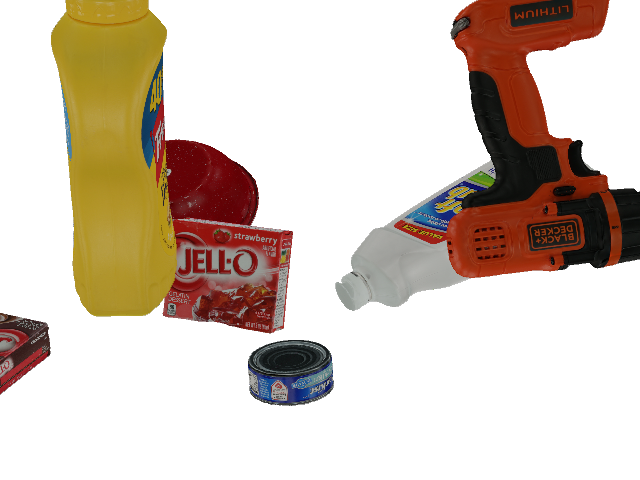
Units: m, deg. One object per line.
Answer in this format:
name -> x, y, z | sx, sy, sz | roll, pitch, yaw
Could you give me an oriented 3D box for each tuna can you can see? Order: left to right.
tuna can -> -0.030, 0.131, 1.068 | 0.086, 0.034, 0.086 | -3, 19, 1

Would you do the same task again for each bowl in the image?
bowl -> -0.143, -0.046, 1.022 | 0.162, 0.162, 0.055 | 0, -42, 13

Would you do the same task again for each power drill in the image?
power drill -> 0.168, -0.073, 0.718 | 0.184, 0.187, 0.057 | -8, -1, -3

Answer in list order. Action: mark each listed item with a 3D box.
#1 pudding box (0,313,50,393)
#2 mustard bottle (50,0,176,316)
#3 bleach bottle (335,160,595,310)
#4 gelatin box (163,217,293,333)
pudding box -> -0.313, 0.097, 0.949 | 0.114, 0.039, 0.090 | 8, 24, 20
mustard bottle -> -0.108, -0.061, 0.564 | 0.058, 0.192, 0.096 | 0, 32, -3
bleach bottle -> 0.129, -0.004, 0.966 | 0.250, 0.068, 0.103 | -29, 45, -19
gelatin box -> -0.068, 0.024, 0.775 | 0.089, 0.073, 0.030 | 8, 5, 18
